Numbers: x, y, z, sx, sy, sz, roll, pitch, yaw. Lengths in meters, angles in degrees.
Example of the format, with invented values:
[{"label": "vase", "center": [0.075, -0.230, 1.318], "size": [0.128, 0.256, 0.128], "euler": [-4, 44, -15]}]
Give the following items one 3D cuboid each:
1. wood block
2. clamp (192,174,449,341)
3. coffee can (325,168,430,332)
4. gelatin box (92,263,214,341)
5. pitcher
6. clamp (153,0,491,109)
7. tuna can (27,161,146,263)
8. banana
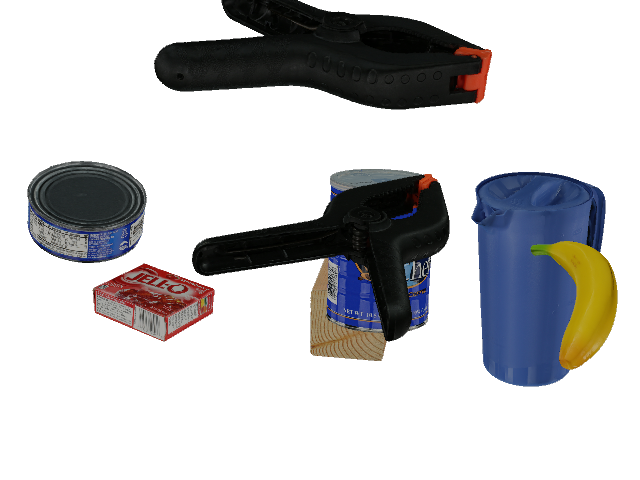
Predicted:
[{"label": "wood block", "center": [0.048, 0.066, 1.361], "size": [0.091, 0.090, 0.206], "euler": [4, 21, 8]}, {"label": "clamp", "center": [0.021, -0.003, 0.762], "size": [0.165, 0.036, 0.209], "euler": [15, 30, 22]}, {"label": "coffee can", "center": [0.058, 0.008, 1.043], "size": [0.103, 0.140, 0.103], "euler": [2, 14, -1]}, {"label": "gelatin box", "center": [-0.156, 0.056, 1.000], "size": [0.089, 0.030, 0.073], "euler": [19, 27, 28]}, {"label": "pitcher", "center": [0.260, 0.045, 1.281], "size": [0.149, 0.243, 0.145], "euler": [3, 24, 14]}, {"label": "clamp", "center": [0.000, -0.097, 0.567], "size": [0.172, 0.039, 0.120], "euler": [14, 41, 18]}, {"label": "tuna can", "center": [-0.173, -0.021, 0.790], "size": [0.086, 0.034, 0.086], "euler": [8, 36, -6]}, {"label": "banana", "center": [0.247, 0.052, 1.008], "size": [0.070, 0.037, 0.197], "euler": [-28, 25, 18]}]
